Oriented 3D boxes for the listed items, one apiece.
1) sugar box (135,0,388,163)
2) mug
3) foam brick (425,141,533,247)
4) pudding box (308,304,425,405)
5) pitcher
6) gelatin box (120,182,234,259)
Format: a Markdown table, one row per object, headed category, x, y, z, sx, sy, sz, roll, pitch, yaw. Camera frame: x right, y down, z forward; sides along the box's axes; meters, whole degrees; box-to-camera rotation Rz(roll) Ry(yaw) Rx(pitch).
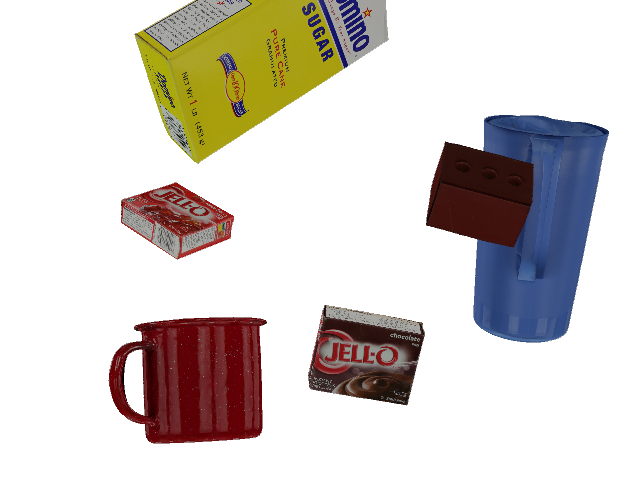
| category | x | y | z | sx | sy | sz | roll | pitch | yaw |
| --- | --- | --- | --- | --- | --- | --- | --- | --- | --- |
| sugar box | -0.033 | -0.137 | 0.720 | 0.176 | 0.093 | 0.048 | -34 | 53 | -19 |
| mug | -0.091 | 0.098 | 0.737 | 0.117 | 0.081 | 0.093 | 4 | -11 | -41 |
| foam brick | 0.131 | -0.037 | 0.873 | 0.078 | 0.051 | 0.053 | 14 | 44 | 0 |
| pudding box | 0.050 | 0.125 | 1.163 | 0.113 | 0.090 | 0.039 | 9 | 24 | -5 |
| pitcher | 0.233 | -0.013 | 1.175 | 0.149 | 0.243 | 0.145 | -6 | 18 | -34 |
| gelatin box | -0.143 | -0.022 | 1.060 | 0.089 | 0.030 | 0.073 | 30 | 35 | 32 |
